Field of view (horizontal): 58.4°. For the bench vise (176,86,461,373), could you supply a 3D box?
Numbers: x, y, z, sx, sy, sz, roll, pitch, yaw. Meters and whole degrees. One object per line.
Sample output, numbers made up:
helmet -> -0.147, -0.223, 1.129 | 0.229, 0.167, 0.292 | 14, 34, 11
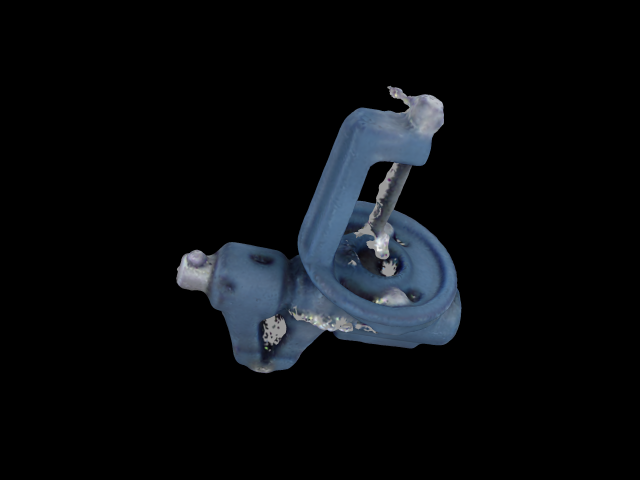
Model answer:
bench vise -> 0.008, 0.009, 0.392 | 0.208, 0.220, 0.121 | -15, 45, -15
